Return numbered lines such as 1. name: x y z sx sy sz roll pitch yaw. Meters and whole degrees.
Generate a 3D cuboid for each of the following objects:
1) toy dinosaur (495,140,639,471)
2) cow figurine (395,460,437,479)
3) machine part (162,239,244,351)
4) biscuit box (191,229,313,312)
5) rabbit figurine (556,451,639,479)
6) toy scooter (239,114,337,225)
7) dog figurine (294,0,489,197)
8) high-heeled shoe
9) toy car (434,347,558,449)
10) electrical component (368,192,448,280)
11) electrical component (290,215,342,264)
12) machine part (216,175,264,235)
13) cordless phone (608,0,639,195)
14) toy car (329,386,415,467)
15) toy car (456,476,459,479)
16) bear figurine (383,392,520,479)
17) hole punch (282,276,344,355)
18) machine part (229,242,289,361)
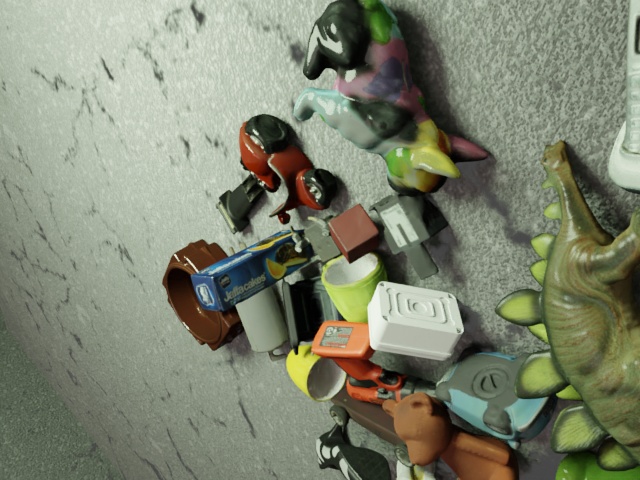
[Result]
1. toy dinosaur: 0.294 0.125 0.518 0.198 0.105 0.471 -31 70 49
2. cow figurine: 0.155 0.401 0.896 0.068 0.098 0.167 7 131 6
3. machine part: -0.237 0.118 1.125 0.201 0.087 0.201 51 140 12
4. biscuit box: -0.101 0.044 0.846 0.063 0.203 0.059 0 112 45
5. rabbit figurine: 0.339 0.344 0.601 0.159 0.170 0.121 -4 111 48
6. toy scooter: -0.063 -0.096 0.826 0.184 0.075 0.135 45 139 9
7. dog figurine: 0.090 -0.154 0.610 0.219 0.108 0.191 34 132 21
8. high-heeled shoe: 0.050 0.423 0.964 0.249 0.086 0.145 -125 47 -64
9. toy car: 0.232 0.207 0.686 0.102 0.109 0.162 53 153 -20
10. electrical component: 0.124 -0.012 0.700 0.119 0.048 0.075 57 140 2
11. electrical component: -0.001 -0.002 0.838 0.102 0.045 0.078 -20 97 50
12. machine part: -0.142 -0.065 0.955 0.139 0.039 0.084 -42 73 52
13. cordless phone: 0.306 -0.124 0.411 0.147 0.089 0.184 15 117 59
14. toy car: 0.105 0.297 0.877 0.202 0.089 0.053 15 128 41
15. toy car: 0.228 0.430 0.857 0.074 0.056 0.201 39 137 23
16. bear figurine: 0.175 0.296 0.735 0.196 0.132 0.120 31 146 -16
17. hole punch: -0.016 0.116 0.892 0.116 0.092 0.142 139 119 -79
18. machine part: -0.119 0.121 1.011 0.079 0.079 0.243 -1 112 46
